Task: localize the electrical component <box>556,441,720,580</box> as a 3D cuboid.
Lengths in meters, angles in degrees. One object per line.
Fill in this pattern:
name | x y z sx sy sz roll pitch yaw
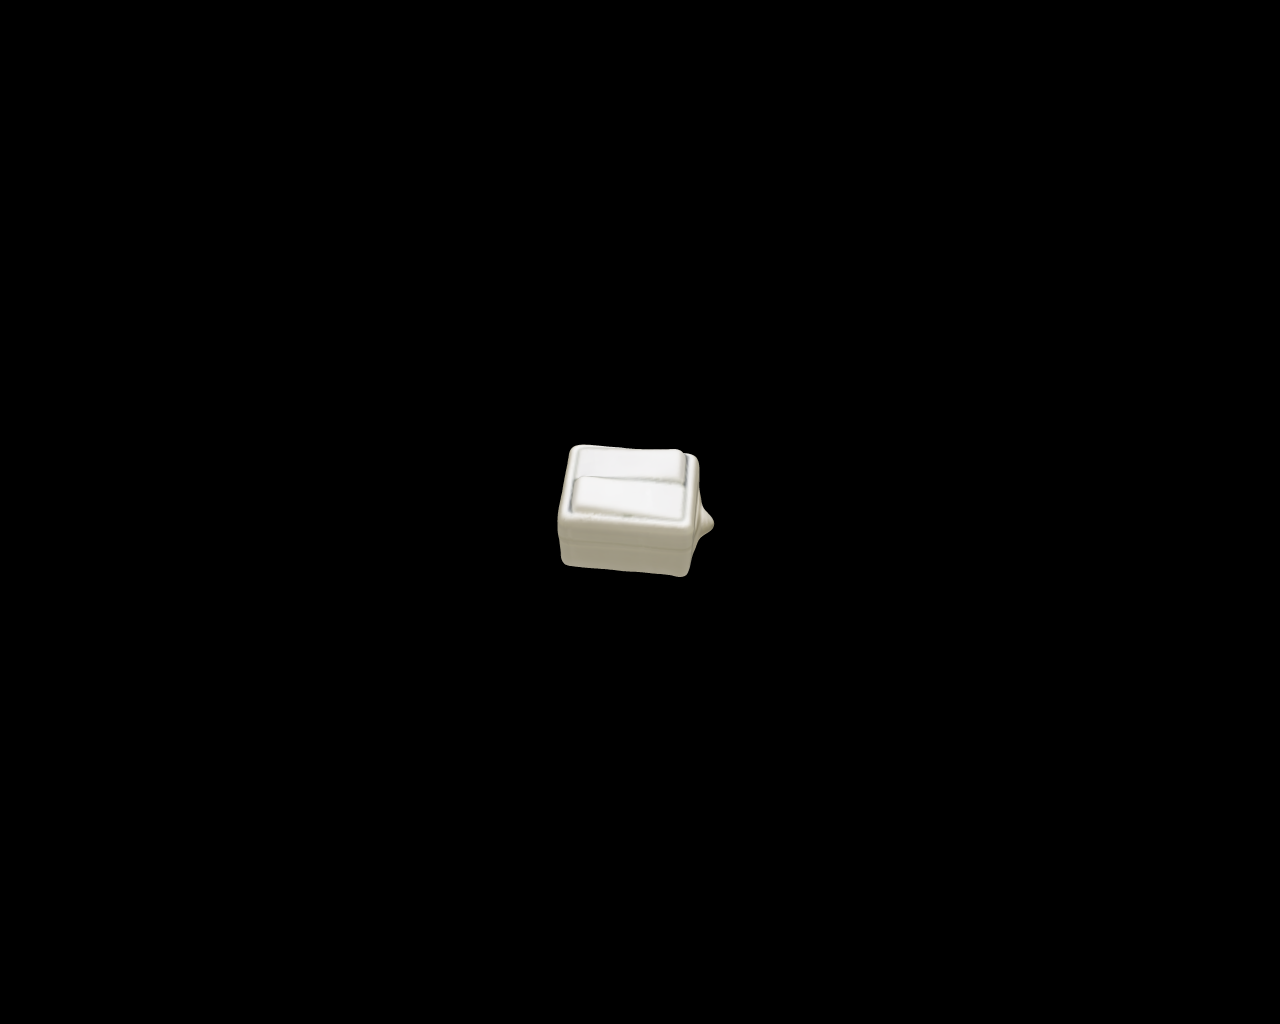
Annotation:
electrical component | 0.001 -0.003 0.650 0.096 0.062 0.061 5 -37 4
